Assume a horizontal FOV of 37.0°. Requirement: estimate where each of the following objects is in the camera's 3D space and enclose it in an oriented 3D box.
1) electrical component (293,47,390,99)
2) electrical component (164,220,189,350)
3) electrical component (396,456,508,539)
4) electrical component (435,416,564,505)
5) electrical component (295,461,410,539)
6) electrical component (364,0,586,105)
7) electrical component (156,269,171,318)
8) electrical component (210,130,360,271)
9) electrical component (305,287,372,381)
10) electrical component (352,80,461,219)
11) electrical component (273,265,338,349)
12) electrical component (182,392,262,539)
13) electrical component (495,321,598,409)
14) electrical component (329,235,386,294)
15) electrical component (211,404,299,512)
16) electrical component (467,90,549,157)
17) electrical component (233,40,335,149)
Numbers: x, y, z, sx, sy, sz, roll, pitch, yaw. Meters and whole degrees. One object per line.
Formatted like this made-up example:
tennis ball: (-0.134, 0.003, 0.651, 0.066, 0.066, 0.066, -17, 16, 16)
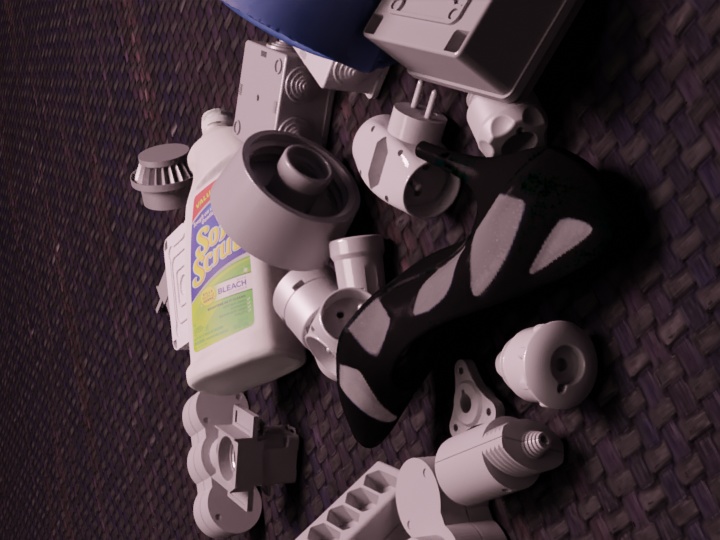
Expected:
electrical component: (-0.010, -0.187, 0.793, 0.099, 0.048, 0.099, 59, 136, 42)
electrical component: (-0.139, 0.014, 1.003, 0.078, 0.057, 0.113, -32, 62, 56)
electrical component: (0.049, 0.180, 0.656, 0.052, 0.074, 0.138, -53, 45, 45)
electrical component: (0.083, 0.109, 0.628, 0.081, 0.043, 0.043, -37, 58, 54)
electrical component: (0.014, 0.188, 0.727, 0.075, 0.083, 0.047, 58, 158, -21)
electrical component: (0.070, -0.158, 0.608, 0.108, 0.056, 0.109, -59, 34, 1)
electrical component: (-0.170, 0.025, 1.072, 0.081, 0.042, 0.063, -61, 44, 41)
electrical component: (-0.051, -0.059, 0.808, 0.060, 0.108, 0.108, -55, 44, 36)
electrical component: (0.004, 0.059, 0.757, 0.079, 0.044, 0.077, 42, 159, 14)
electrical component: (0.035, -0.086, 0.717, 0.077, 0.043, 0.079, 49, 130, 49)
electrical component: (-0.032, 0.030, 0.821, 0.047, 0.055, 0.055, 51, 131, 44)
electrical component: (-0.119, 0.167, 0.969, 0.074, 0.052, 0.138, -37, 58, 54)
electrical component: (0.099, 0.053, 0.603, 0.062, 0.048, 0.048, 170, 100, -66)
electrical component: (0.000, 0.000, 0.781, 0.040, 0.040, 0.046, -15, 82, 59)
electrical component: (-0.086, 0.156, 0.902, 0.042, 0.064, 0.081, 17, 104, 58)
electrical component: (0.083, -0.096, 0.635, 0.043, 0.043, 0.062, -57, 41, 43)
electrical component: (-0.064, -0.139, 0.884, 0.100, 0.048, 0.099, 35, 119, 55)
